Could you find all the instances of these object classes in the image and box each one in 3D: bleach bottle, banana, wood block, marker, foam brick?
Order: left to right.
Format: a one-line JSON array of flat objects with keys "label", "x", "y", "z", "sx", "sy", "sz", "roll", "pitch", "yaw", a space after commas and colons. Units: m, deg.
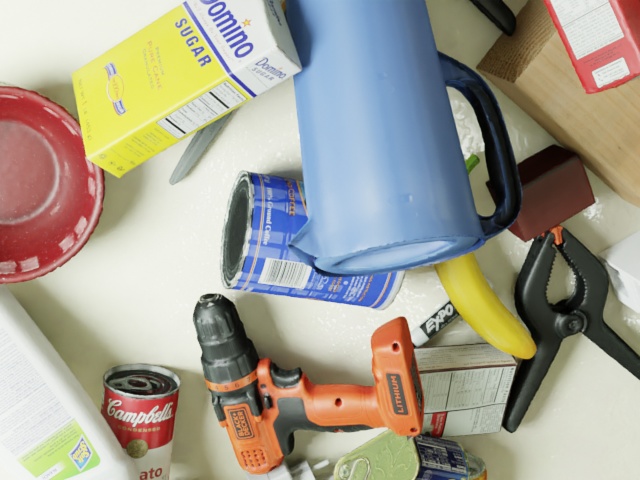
[{"label": "bleach bottle", "x": -0.235, "y": 0.160, "z": 0.887, "sx": 0.102, "sy": 0.068, "sz": 0.251, "roll": -35, "pitch": 94, "yaw": -1}, {"label": "marker", "x": 0.112, "y": 0.076, "z": 1.010, "sx": 0.121, "sy": 0.020, "sz": 0.020, "roll": -40, "pitch": 112, "yaw": 1}, {"label": "banana", "x": 0.141, "y": 0.025, "z": 0.976, "sx": 0.069, "sy": 0.037, "sz": 0.198, "roll": -17, "pitch": 97, "yaw": 2}, {"label": "foam brick", "x": 0.202, "y": -0.044, "z": 0.978, "sx": 0.078, "sy": 0.053, "sz": 0.051, "roll": -29, "pitch": 111, "yaw": -2}, {"label": "wood block", "x": 0.252, "y": -0.118, "z": 0.947, "sx": 0.206, "sy": 0.091, "sz": 0.090, "roll": 37, "pitch": 95, "yaw": -21}]

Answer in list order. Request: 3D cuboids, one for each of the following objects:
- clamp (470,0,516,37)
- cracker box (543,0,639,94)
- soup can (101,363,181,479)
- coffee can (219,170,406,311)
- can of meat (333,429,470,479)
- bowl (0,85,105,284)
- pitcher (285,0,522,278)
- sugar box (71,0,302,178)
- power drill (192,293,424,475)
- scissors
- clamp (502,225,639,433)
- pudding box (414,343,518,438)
[{"label": "clamp", "x": 0.103, "y": -0.235, "z": 0.901, "sx": 0.120, "sy": 0.039, "sz": 0.171, "roll": -11, "pitch": 109, "yaw": -12}, {"label": "cracker box", "x": 0.237, "y": -0.239, "z": 0.851, "sx": 0.163, "sy": 0.072, "sz": 0.214, "roll": -25, "pitch": 91, "yaw": -37}, {"label": "soup can", "x": -0.162, "y": 0.169, "z": 0.946, "sx": 0.068, "sy": 0.068, "sz": 0.102, "roll": 4, "pitch": 107, "yaw": -15}, {"label": "coffee can", "x": -0.006, "y": 0.001, "z": 0.913, "sx": 0.140, "sy": 0.103, "sz": 0.103, "roll": 8, "pitch": 104, "yaw": -16}, {"label": "can of meat", "x": 0.078, "y": 0.221, "z": 1.001, "sx": 0.083, "sy": 0.057, "sz": 0.102, "roll": 21, "pitch": 133, "yaw": -41}, {"label": "bowl", "x": -0.256, "y": -0.049, "z": 0.861, "sx": 0.162, "sy": 0.055, "sz": 0.162, "roll": -4, "pitch": 107, "yaw": -13}, {"label": "pitcher", "x": 0.052, "y": -0.098, "z": 0.829, "sx": 0.149, "sy": 0.145, "sz": 0.243, "roll": 7, "pitch": 71, "yaw": -55}, {"label": "sugar box", "x": -0.106, "y": -0.130, "z": 0.823, "sx": 0.176, "sy": 0.093, "sz": 0.048, "roll": -30, "pitch": 148, "yaw": 19}, {"label": "power drill", "x": -0.009, "y": 0.118, "z": 0.943, "sx": 0.188, "sy": 0.057, "sz": 0.184, "roll": -9, "pitch": 116, "yaw": 14}, {"label": "scissors", "x": -0.051, "y": -0.127, "z": 0.909, "sx": 0.096, "sy": 0.016, "sz": 0.202, "roll": 18, "pitch": 102, "yaw": -18}, {"label": "clamp", "x": 0.230, "y": 0.084, "z": 1.032, "sx": 0.164, "sy": 0.036, "sz": 0.210, "roll": -23, "pitch": 110, "yaw": -6}, {"label": "pudding box", "x": 0.124, "y": 0.144, "z": 1.012, "sx": 0.113, "sy": 0.039, "sz": 0.090, "roll": -3, "pitch": 124, "yaw": -15}]
